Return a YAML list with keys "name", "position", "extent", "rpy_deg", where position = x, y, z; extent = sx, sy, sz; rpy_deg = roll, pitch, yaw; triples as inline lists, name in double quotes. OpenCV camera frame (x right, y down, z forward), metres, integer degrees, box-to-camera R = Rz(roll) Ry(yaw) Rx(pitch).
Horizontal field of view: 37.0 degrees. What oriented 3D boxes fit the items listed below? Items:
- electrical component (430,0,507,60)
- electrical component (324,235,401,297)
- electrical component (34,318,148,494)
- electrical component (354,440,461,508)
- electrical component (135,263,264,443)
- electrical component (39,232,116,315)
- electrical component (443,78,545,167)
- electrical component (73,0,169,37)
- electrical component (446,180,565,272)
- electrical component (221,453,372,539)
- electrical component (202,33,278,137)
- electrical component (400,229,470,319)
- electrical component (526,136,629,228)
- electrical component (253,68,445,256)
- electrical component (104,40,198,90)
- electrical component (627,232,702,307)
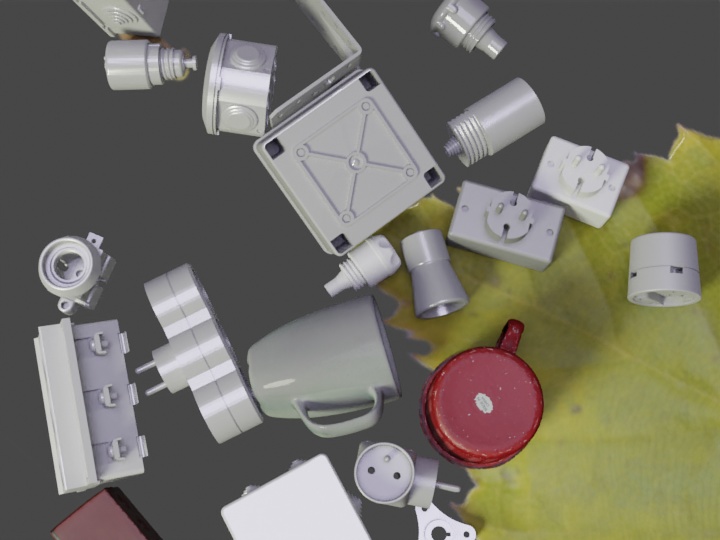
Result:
- name: "electrical component"
  position: [0.093, -0.200, 0.886]
  extent: [0.062, 0.048, 0.048]
  rpy_deg: [40, 82, 1]
- name: "electrical component"
  position: [0.000, 0.000, 0.851]
  extent: [0.061, 0.035, 0.035]
  rpy_deg: [-34, 80, -3]
- name: "electrical component"
  position: [-0.204, 0.102, 0.817]
  extent: [0.063, 0.079, 0.121]
  rpy_deg: [-8, 78, -23]
- name: "electrical component"
  position: [0.035, 0.154, 0.797]
  extent: [0.079, 0.077, 0.043]
  rpy_deg: [11, 79, 2]
- name: "electrical component"
  position: [-0.136, 0.071, 0.829]
  extent: [0.074, 0.052, 0.138]
  rpy_deg: [-26, 79, -4]
- name: "electrical component"
  position: [-0.223, 0.000, 0.843]
  extent: [0.048, 0.055, 0.066]
  rpy_deg: [22, 80, 5]
- name: "electrical component"
  position: [0.104, -0.116, 0.869]
  extent: [0.081, 0.043, 0.043]
  rpy_deg: [-32, 80, -5]
- name: "electrical component"
  position: [-0.190, -0.245, 0.872]
  extent: [0.048, 0.099, 0.099]
  rpy_deg: [9, 79, 16]
- name: "electrical component"
  position: [0.115, -0.038, 0.836]
  extent: [0.083, 0.075, 0.047]
  rpy_deg: [16, 79, 4]
- name: "electrical component"
  position: [-0.043, 0.196, 0.804]
  extent: [0.100, 0.048, 0.099]
  rpy_deg: [-28, 79, -5]
- name: "electrical component"
  position: [-0.096, -0.146, 0.860]
  extent: [0.051, 0.080, 0.080]
  rpy_deg: [8, 79, -3]
- name: "electrical component"
  position: [0.056, 0.001, 0.847]
  extent: [0.044, 0.044, 0.065]
  rpy_deg: [-16, 74, -2]
- name: "electrical component"
  position: [0.173, -0.073, 0.842]
  extent: [0.066, 0.076, 0.047]
  rpy_deg: [22, 80, 5]
- name: "electrical component"
  position: [-0.009, -0.084, 0.841]
  extent: [0.109, 0.056, 0.108]
  rpy_deg: [-36, 102, -6]
- name: "electrical component"
  position: [-0.174, -0.169, 0.885]
  extent: [0.078, 0.040, 0.040]
  rpy_deg: [-2, 78, 0]
- name: "electrical component"
  position: [0.237, 0.000, 0.838]
  extent: [0.055, 0.055, 0.047]
  rpy_deg: [3, 75, 1]
